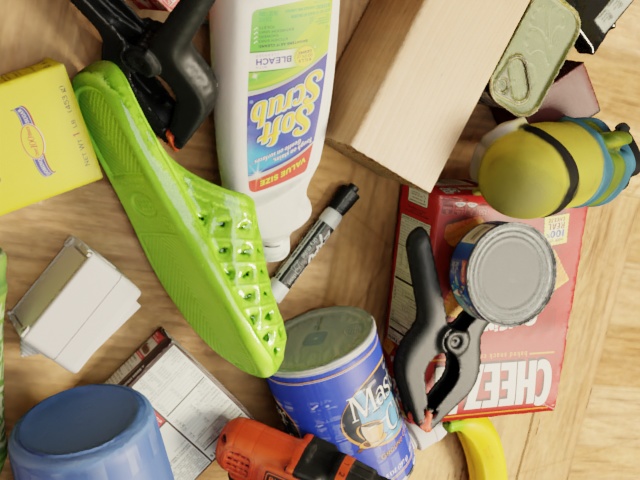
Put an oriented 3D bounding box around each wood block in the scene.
[{"bbox_3d":[0.084,-0.155,0.877,0.090,0.090,0.206,27,90,-29],"label":"wood block"}]

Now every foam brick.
[{"bbox_3d":[0.202,-0.122,0.965,0.078,0.053,0.051,-35,116,-15],"label":"foam brick"}]

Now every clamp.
[{"bbox_3d":[0.099,0.073,0.897,0.120,0.039,0.171,24,88,-17],"label":"clamp"},{"bbox_3d":[-0.114,-0.138,0.753,0.036,0.165,0.210,-59,149,-28],"label":"clamp"}]

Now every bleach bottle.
[{"bbox_3d":[-0.032,-0.098,0.832,0.102,0.068,0.251,-14,124,-22],"label":"bleach bottle"}]

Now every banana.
[{"bbox_3d":[0.154,0.231,1.039,0.069,0.037,0.198,-33,123,-29],"label":"banana"}]

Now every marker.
[{"bbox_3d":[-0.006,0.001,0.915,0.020,0.020,0.121,40,84,-29],"label":"marker"}]

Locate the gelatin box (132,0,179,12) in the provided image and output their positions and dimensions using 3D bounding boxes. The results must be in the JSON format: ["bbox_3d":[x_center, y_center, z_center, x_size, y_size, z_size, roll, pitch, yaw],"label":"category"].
[{"bbox_3d":[-0.138,-0.204,0.765,0.030,0.073,0.089,-47,118,-9],"label":"gelatin box"}]

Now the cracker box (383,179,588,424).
[{"bbox_3d":[0.149,0.054,0.974,0.164,0.072,0.214,-1,104,-25],"label":"cracker box"}]

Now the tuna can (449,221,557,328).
[{"bbox_3d":[0.149,0.027,0.873,0.086,0.034,0.086,-2,96,-22],"label":"tuna can"}]

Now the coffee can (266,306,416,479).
[{"bbox_3d":[0.016,0.142,0.915,0.102,0.103,0.140,-26,113,-18],"label":"coffee can"}]

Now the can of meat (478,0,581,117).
[{"bbox_3d":[0.161,-0.162,0.915,0.057,0.084,0.102,28,90,-29],"label":"can of meat"}]

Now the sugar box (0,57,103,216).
[{"bbox_3d":[-0.255,-0.058,0.763,0.176,0.048,0.093,-24,113,-20],"label":"sugar box"}]

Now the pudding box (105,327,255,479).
[{"bbox_3d":[-0.123,0.142,0.885,0.090,0.039,0.113,-45,120,-9],"label":"pudding box"}]

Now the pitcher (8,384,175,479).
[{"bbox_3d":[-0.170,0.237,0.824,0.149,0.145,0.243,-22,119,-27],"label":"pitcher"}]

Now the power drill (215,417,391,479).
[{"bbox_3d":[-0.009,0.248,0.889,0.057,0.184,0.188,-47,155,-56],"label":"power drill"}]

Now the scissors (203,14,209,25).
[{"bbox_3d":[-0.010,-0.193,0.863,0.201,0.016,0.096,-16,112,-21],"label":"scissors"}]
